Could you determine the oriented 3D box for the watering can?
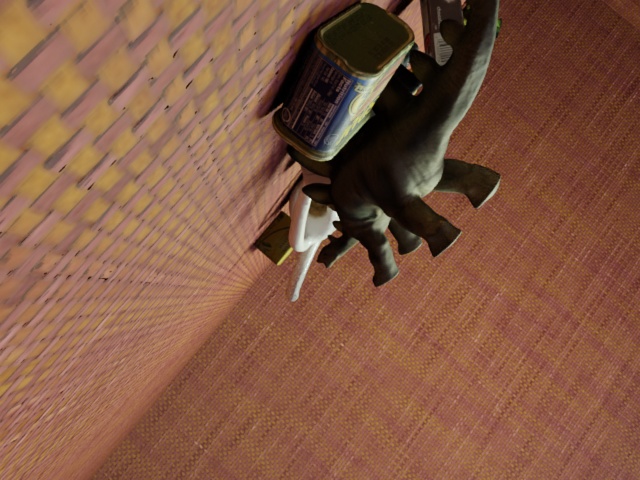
[{"bbox_3d":[0.003,-0.050,0.991,0.229,0.104,0.339,-48,159,-43],"label":"watering can"}]

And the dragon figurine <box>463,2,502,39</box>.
[{"bbox_3d":[0.413,-0.609,1.372,0.404,0.121,0.248,-48,-162,24],"label":"dragon figurine"}]
